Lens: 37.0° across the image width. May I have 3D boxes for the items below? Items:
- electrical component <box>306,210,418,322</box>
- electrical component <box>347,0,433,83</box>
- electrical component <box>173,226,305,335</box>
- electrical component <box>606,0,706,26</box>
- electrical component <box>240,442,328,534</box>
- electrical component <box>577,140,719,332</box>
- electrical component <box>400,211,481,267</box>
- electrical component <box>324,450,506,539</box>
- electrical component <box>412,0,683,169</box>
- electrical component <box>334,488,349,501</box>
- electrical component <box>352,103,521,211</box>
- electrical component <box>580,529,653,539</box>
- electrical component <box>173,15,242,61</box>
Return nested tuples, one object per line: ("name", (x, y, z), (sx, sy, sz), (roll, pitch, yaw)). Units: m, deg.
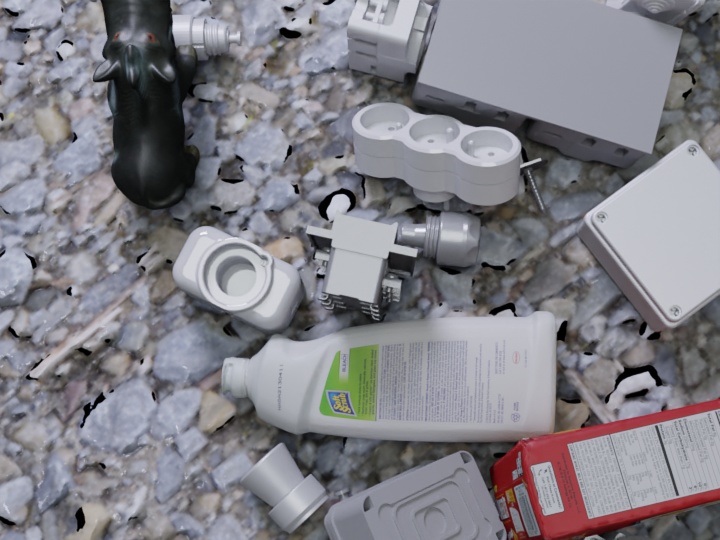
("electrical component", (0.000, 0.000, 0.807), (0.079, 0.121, 0.063), (12, 84, 3))
("electrical component", (0.024, -0.189, 0.854), (0.056, 0.089, 0.050), (16, 81, 3))
("electrical component", (-0.094, 0.008, 0.839), (0.095, 0.059, 0.053), (26, 82, 5))
("electrical component", (0.238, -0.243, 0.856), (0.048, 0.100, 0.099), (13, 81, -10))
("electrical component", (-0.057, 0.166, 0.819), (0.045, 0.045, 0.055), (-43, 83, -6))
("electrical component", (0.245, -0.025, 0.839), (0.109, 0.056, 0.108), (-36, 82, -5))
("electrical component", (0.063, -0.026, 0.850), (0.062, 0.043, 0.043), (5, 81, 3))
("electrical component", (0.040, 0.187, 0.782), (0.113, 0.057, 0.078), (-17, 78, -38))
("electrical component", (0.145, -0.159, 0.854), (0.186, 0.060, 0.105), (17, 79, -1))
("electrical component", (0.001, 0.203, 0.814), (0.040, 0.040, 0.078), (-23, 80, -3))
("electrical component", (0.059, -0.078, 0.848), (0.138, 0.073, 0.052), (18, 46, 24))
("electrical component", (0.201, 0.225, 0.798), (0.078, 0.057, 0.058), (29, 82, 6))
("electrical component", (-0.137, -0.189, 0.882), (0.078, 0.040, 0.040), (-1, 80, 1))
